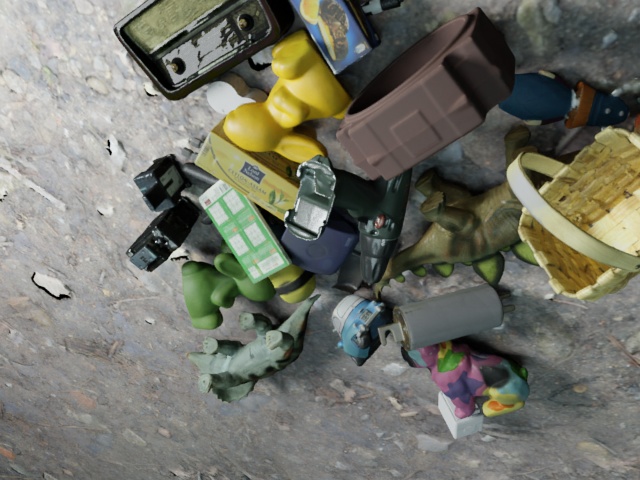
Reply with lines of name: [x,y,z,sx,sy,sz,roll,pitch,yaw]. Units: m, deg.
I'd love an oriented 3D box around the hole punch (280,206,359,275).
hole punch: [-0.002,-0.003,0.890,0.116,0.092,0.142,38,128,10]

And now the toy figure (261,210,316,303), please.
toy figure: [-0.075,0.035,0.965,0.082,0.089,0.180,-11,126,36]

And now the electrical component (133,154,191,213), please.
electrical component: [-0.276,-0.086,0.918,0.048,0.119,0.074,-14,124,27]

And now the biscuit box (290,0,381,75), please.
biscuit box: [-0.004,-0.311,0.663,0.059,0.063,0.202,-27,107,30]

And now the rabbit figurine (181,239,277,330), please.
rabbit figurine: [-0.170,0.074,1.037,0.170,0.121,0.158,-6,120,1]

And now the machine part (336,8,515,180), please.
machine part: [0.125,-0.177,0.651,0.201,0.201,0.087,-30,109,36]

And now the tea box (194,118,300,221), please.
tea box: [-0.096,-0.116,0.842,0.169,0.098,0.068,31,125,-9]

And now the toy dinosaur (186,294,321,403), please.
toy dinosaur: [-0.118,0.231,1.121,0.405,0.131,0.192,-27,154,21]

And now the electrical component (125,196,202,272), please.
electrical component: [-0.288,-0.005,0.978,0.058,0.134,0.115,43,126,-17]

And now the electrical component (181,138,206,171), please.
electrical component: [-0.175,-0.134,0.880,0.094,0.063,0.021,26,130,-4]

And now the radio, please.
radio: [-0.157,-0.294,0.738,0.230,0.073,0.131,-18,119,31]

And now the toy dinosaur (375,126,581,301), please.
toy dinosaur: [0.231,-0.019,0.809,0.471,0.105,0.198,-27,119,39]

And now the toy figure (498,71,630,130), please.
toy figure: [0.310,-0.176,0.684,0.155,0.058,0.064,12,137,4]

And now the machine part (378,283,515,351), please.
machine part: [0.213,0.128,0.900,0.243,0.079,0.079,-12,128,-9]

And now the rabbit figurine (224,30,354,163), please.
rabbit figurine: [-0.048,-0.181,0.748,0.173,0.122,0.162,-34,129,8]

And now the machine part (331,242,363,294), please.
machine part: [0.067,0.043,0.956,0.084,0.039,0.138,21,130,-3]

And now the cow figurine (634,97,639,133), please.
cow figurine: [0.471,-0.138,0.641,0.195,0.085,0.127,-26,121,36]

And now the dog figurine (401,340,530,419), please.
dog figurine: [0.260,0.219,0.988,0.192,0.108,0.219,-21,116,32]

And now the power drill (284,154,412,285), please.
power drill: [0.052,-0.036,0.776,0.086,0.207,0.231,30,110,46]

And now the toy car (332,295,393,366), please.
toy car: [0.070,0.152,0.979,0.103,0.109,0.161,36,163,21]
